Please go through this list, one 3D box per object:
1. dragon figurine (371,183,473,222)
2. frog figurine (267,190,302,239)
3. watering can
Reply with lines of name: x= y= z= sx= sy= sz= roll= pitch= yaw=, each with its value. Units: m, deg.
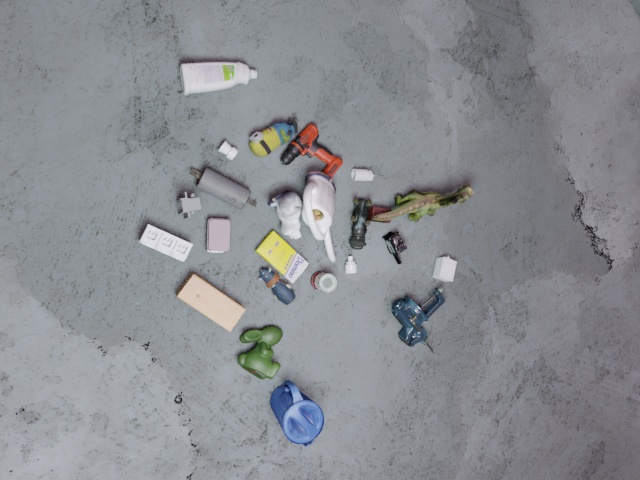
dragon figurine: x=0.400 y=-0.135 z=1.848 sx=0.414 sy=0.241 sz=0.122 roll=-21 pitch=95 yaw=-37
frog figurine: x=-0.098 y=-0.085 z=1.747 sx=0.124 sy=0.136 sz=0.159 roll=-38 pitch=93 yaw=-21
watering can: x=0.005 y=-0.090 z=1.779 sx=0.340 sy=0.104 sz=0.230 roll=64 pitch=26 yaw=-51
